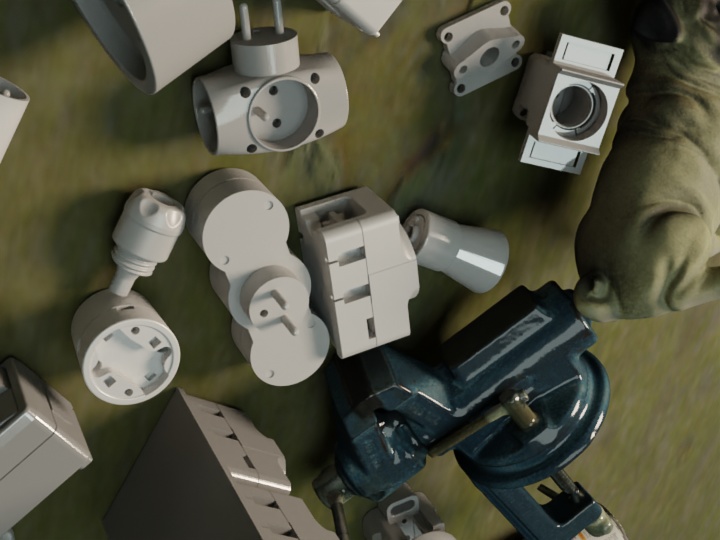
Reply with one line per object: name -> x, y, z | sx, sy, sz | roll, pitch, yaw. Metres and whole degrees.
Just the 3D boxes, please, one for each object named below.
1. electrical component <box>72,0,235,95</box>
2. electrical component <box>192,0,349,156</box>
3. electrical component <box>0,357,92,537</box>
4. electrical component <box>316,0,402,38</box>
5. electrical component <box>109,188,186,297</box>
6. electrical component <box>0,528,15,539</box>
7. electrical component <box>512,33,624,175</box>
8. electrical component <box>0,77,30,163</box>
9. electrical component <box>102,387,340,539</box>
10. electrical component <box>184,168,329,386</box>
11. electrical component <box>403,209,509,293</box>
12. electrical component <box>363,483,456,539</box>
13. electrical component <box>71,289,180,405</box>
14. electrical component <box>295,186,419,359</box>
electrical component -> -0.101, -0.145, 0.508 | 0.060, 0.108, 0.108 | -34, 126, -15
electrical component -> -0.051, -0.108, 0.589 | 0.077, 0.044, 0.079 | -15, 120, -20
electrical component -> -0.211, 0.105, 0.606 | 0.096, 0.061, 0.061 | -41, 126, -3
electrical component -> 0.005, -0.184, 0.567 | 0.061, 0.061, 0.096 | 34, 97, -36
electrical component -> -0.124, -0.013, 0.606 | 0.035, 0.035, 0.061 | 19, 108, -34
electrical component -> -0.228, 0.181, 0.654 | 0.035, 0.035, 0.061 | -4, 120, -26
electrical component -> 0.126, -0.105, 0.669 | 0.042, 0.063, 0.081 | 11, 110, -17
electrical component -> -0.202, -0.059, 0.536 | 0.043, 0.043, 0.081 | 21, 104, -34
electrical component -> -0.079, 0.167, 0.629 | 0.060, 0.186, 0.105 | 23, 103, -34
electrical component -> -0.053, 0.013, 0.632 | 0.052, 0.073, 0.138 | -26, 124, -13
electrical component -> 0.058, -0.015, 0.697 | 0.065, 0.044, 0.044 | 19, 105, -28
electrical component -> 0.039, 0.205, 0.791 | 0.058, 0.057, 0.078 | -18, 122, -18
electrical component -> -0.137, 0.042, 0.620 | 0.055, 0.047, 0.055 | -12, 120, -22
electrical component -> 0.000, 0.000, 0.668 | 0.056, 0.050, 0.089 | -18, 122, -18
